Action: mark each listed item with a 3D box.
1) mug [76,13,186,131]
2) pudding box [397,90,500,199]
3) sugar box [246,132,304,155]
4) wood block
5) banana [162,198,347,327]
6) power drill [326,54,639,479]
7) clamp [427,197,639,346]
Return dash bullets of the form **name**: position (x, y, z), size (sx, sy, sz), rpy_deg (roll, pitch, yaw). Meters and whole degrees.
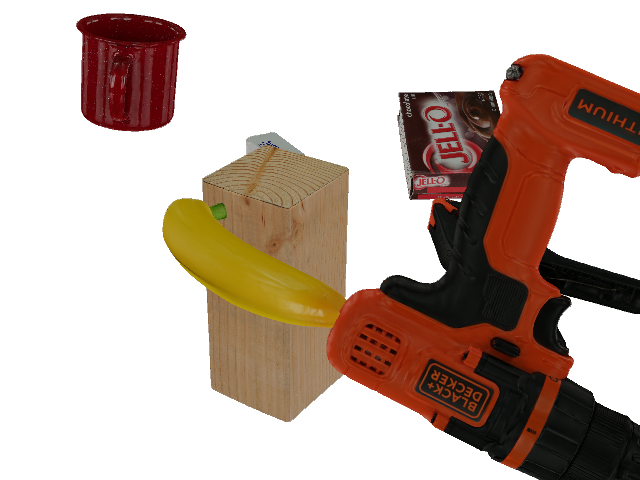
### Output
- **mug**: position (-0.166, -0.141, 0.919), size (0.093, 0.081, 0.117), rpy_deg (5, 26, -6)
- **pudding box**: position (0.118, -0.086, 0.952), size (0.090, 0.039, 0.113), rpy_deg (-1, 44, -4)
- **sugar box**: position (-0.052, -0.030, 1.259), size (0.048, 0.176, 0.093), rpy_deg (-13, 26, -21)
- **wood block**: position (-0.038, 0.037, 0.912), size (0.090, 0.206, 0.090), rpy_deg (19, 33, 30)
- **banana**: position (-0.055, 0.008, 0.681), size (0.069, 0.037, 0.198), rpy_deg (-11, 27, -26)
- **power drill**: position (0.117, 0.020, 0.511), size (0.184, 0.188, 0.057), rpy_deg (26, 7, 5)
- **clamp**: position (0.152, 0.020, 0.768), size (0.120, 0.039, 0.172), rpy_deg (-12, 44, -35)
